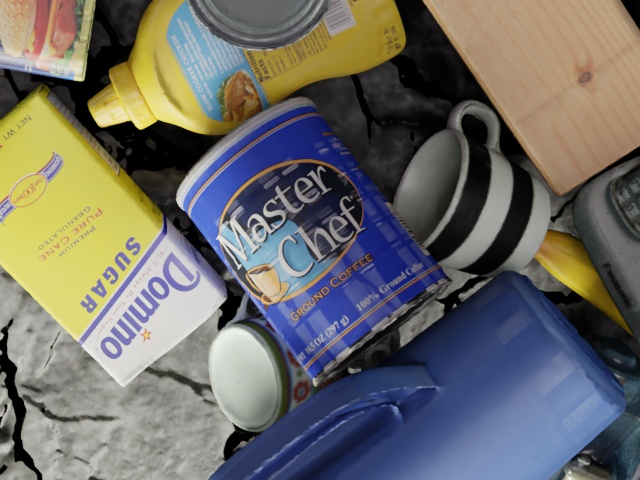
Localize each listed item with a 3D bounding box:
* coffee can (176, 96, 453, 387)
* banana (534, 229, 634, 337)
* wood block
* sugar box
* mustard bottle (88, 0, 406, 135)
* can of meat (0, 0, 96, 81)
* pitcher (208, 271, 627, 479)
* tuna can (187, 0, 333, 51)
[{"bbox_3d":[-0.004,0.001,0.636,0.103,0.102,0.140,-38,81,3],"label":"coffee can"},{"bbox_3d":[0.221,0.052,0.726,0.198,0.069,0.037,40,103,1],"label":"banana"},{"bbox_3d":[0.116,-0.141,0.630,0.091,0.090,0.206,-34,101,12],"label":"wood block"},{"bbox_3d":[-0.148,-0.001,0.671,0.093,0.048,0.176,-40,106,4],"label":"sugar box"},{"bbox_3d":[-0.051,-0.118,0.645,0.191,0.058,0.096,-27,112,-1],"label":"mustard bottle"},{"bbox_3d":[-0.172,-0.147,0.621,0.083,0.057,0.102,8,105,-13],"label":"can of meat"},{"bbox_3d":[0.054,0.128,0.641,0.243,0.149,0.145,-42,88,9],"label":"pitcher"},{"bbox_3d":[-0.034,-0.149,0.587,0.086,0.034,0.086,-2,109,-7],"label":"tuna can"}]
